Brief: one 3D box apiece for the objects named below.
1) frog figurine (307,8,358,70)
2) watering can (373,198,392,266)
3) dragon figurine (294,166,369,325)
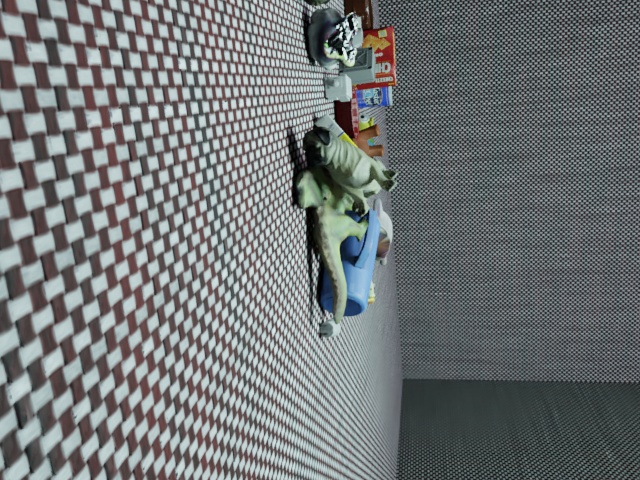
[{"bbox_3d":[0.013,-0.471,1.203,0.162,0.123,0.134,42,-23,54],"label":"frog figurine"},{"bbox_3d":[0.245,0.006,2.094,0.229,0.104,0.340,-71,155,-58],"label":"watering can"},{"bbox_3d":[0.003,-0.054,1.074,0.239,0.121,0.419,41,42,-49],"label":"dragon figurine"}]
